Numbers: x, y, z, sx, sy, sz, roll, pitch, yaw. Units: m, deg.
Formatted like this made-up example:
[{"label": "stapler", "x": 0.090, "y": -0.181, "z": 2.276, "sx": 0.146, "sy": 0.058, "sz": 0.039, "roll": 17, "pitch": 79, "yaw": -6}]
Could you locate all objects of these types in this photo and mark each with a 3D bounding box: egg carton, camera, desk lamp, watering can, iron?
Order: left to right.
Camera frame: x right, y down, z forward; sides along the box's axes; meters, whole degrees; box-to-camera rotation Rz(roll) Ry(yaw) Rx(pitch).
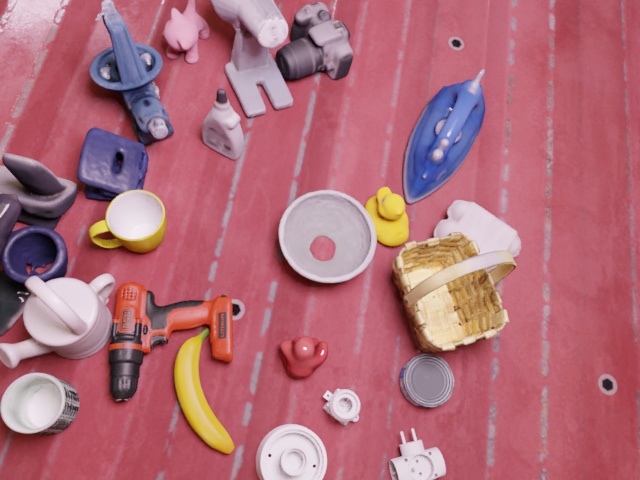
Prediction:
[{"label": "watering can", "x": -0.368, "y": 0.111, "z": 0.813, "sx": 0.101, "sy": 0.194, "sz": 0.173, "roll": 23, "pitch": 68, "yaw": 0}, {"label": "desk lamp", "x": -0.116, "y": -0.369, "z": 1.026, "sx": 0.118, "sy": 0.213, "sz": 0.203, "roll": -22, "pitch": 74, "yaw": -16}, {"label": "camera", "x": -0.021, "y": -0.379, "z": 1.107, "sx": 0.137, "sy": 0.100, "sz": 0.143, "roll": -27, "pitch": 76, "yaw": -18}, {"label": "iron", "x": 0.234, "y": -0.194, "z": 1.057, "sx": 0.118, "sy": 0.141, "sz": 0.258, "roll": 28, "pitch": 68, "yaw": 2}, {"label": "egg carton", "x": 0.282, "y": 0.001, "z": 1.030, "sx": 0.150, "sy": 0.069, "sz": 0.107, "roll": 34, "pitch": 68, "yaw": 4}]

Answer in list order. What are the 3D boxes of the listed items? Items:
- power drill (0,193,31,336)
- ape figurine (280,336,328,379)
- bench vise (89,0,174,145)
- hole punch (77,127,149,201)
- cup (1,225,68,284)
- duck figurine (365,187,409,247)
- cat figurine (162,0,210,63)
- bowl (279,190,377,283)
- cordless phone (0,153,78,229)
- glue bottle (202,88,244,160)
[{"label": "power drill", "x": -0.480, "y": 0.059, "z": 0.807, "sx": 0.075, "sy": 0.208, "sz": 0.230, "roll": 31, "pitch": 68, "yaw": 3}, {"label": "ape figurine", "x": -0.026, "y": 0.176, "z": 0.901, "sx": 0.078, "sy": 0.092, "sz": 0.076, "roll": 24, "pitch": 68, "yaw": 0}, {"label": "bench vise", "x": -0.302, "y": -0.279, "z": 0.958, "sx": 0.207, "sy": 0.219, "sz": 0.122, "roll": 43, "pitch": 69, "yaw": 8}, {"label": "hole punch", "x": -0.344, "y": -0.126, "z": 0.963, "sx": 0.101, "sy": 0.091, "sz": 0.108, "roll": 7, "pitch": 69, "yaw": -7}, {"label": "cup", "x": -0.441, "y": 0.029, "z": 0.886, "sx": 0.117, "sy": 0.095, "sz": 0.092, "roll": 30, "pitch": 68, "yaw": 3}, {"label": "duck figurine", "x": 0.125, "y": -0.045, "z": 1.013, "sx": 0.078, "sy": 0.086, "sz": 0.104, "roll": -20, "pitch": 74, "yaw": -16}, {"label": "cat figurine", "x": -0.252, "y": -0.394, "z": 1.065, "sx": 0.067, "sy": 0.117, "sz": 0.128, "roll": 14, "pitch": 68, "yaw": -3}, {"label": "bowl", "x": 0.009, "y": 0.004, "z": 0.981, "sx": 0.167, "sy": 0.074, "sz": 0.167, "roll": 3, "pitch": 69, "yaw": -8}, {"label": "cordless phone", "x": -0.468, "y": -0.098, "z": 0.881, "sx": 0.147, "sy": 0.185, "sz": 0.094, "roll": 11, "pitch": 68, "yaw": -5}, {"label": "glue bottle", "x": -0.166, "y": -0.203, "z": 0.977, "sx": 0.078, "sy": 0.173, "sz": 0.037, "roll": 31, "pitch": 68, "yaw": 3}]
